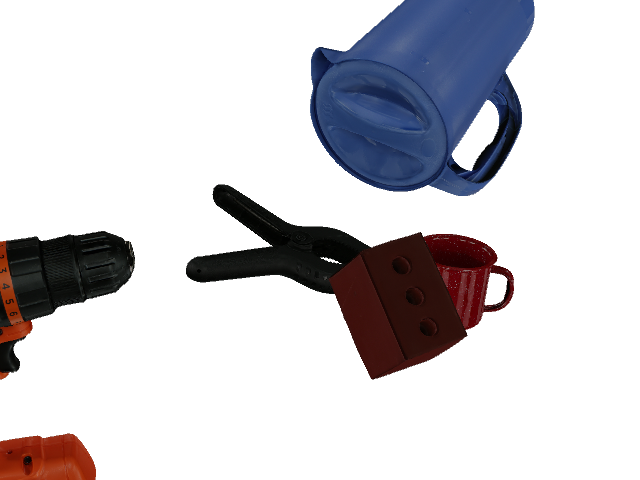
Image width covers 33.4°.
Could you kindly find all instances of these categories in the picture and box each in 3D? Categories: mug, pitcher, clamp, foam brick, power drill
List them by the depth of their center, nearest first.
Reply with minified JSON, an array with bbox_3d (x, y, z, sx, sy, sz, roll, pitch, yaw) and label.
[{"bbox_3d":[-0.200,0.088,0.691,0.184,0.188,0.057,-11,27,-9],"label":"power drill"},{"bbox_3d":[0.050,0.044,0.706,0.052,0.078,0.051,-17,-13,-32],"label":"foam brick"},{"bbox_3d":[0.112,-0.156,0.976,0.145,0.149,0.242,9,42,33],"label":"pitcher"},{"bbox_3d":[-0.030,0.016,1.074,0.210,0.036,0.164,18,33,3],"label":"clamp"},{"bbox_3d":[0.157,0.050,1.194,0.117,0.081,0.093,7,24,4],"label":"mug"}]
